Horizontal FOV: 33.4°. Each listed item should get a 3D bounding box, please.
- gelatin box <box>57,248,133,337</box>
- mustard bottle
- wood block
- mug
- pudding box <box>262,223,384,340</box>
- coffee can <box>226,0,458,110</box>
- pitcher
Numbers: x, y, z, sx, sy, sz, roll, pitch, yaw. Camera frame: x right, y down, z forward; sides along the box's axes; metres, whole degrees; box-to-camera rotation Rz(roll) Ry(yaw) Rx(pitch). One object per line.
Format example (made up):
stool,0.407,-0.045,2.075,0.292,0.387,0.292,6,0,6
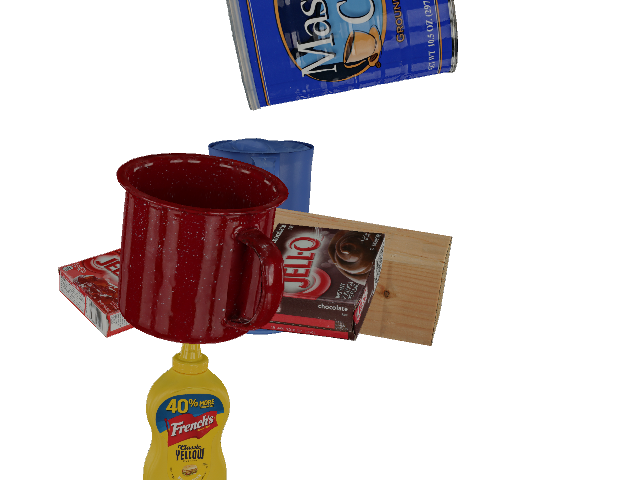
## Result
gelatin box,-0.187,0.045,0.980,0.073,0.030,0.089,-19,40,-36
mustard bottle,-0.154,0.206,1.237,0.096,0.192,0.058,0,15,-16
wood block,0.022,0.034,1.090,0.206,0.091,0.090,10,22,9
mug,-0.061,0.009,0.583,0.093,0.081,0.117,-13,30,-43
pudding box,-0.005,0.029,0.812,0.090,0.039,0.113,7,26,12
coffee can,0.012,-0.150,0.713,0.140,0.103,0.103,-11,0,0
pitcher,-0.076,-0.006,1.356,0.145,0.243,0.148,10,15,36
